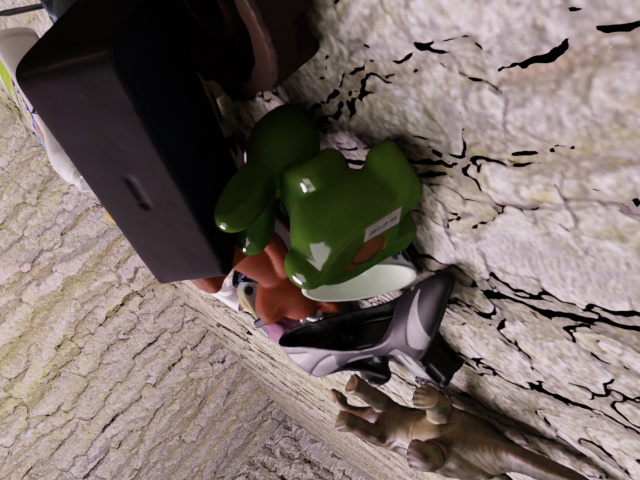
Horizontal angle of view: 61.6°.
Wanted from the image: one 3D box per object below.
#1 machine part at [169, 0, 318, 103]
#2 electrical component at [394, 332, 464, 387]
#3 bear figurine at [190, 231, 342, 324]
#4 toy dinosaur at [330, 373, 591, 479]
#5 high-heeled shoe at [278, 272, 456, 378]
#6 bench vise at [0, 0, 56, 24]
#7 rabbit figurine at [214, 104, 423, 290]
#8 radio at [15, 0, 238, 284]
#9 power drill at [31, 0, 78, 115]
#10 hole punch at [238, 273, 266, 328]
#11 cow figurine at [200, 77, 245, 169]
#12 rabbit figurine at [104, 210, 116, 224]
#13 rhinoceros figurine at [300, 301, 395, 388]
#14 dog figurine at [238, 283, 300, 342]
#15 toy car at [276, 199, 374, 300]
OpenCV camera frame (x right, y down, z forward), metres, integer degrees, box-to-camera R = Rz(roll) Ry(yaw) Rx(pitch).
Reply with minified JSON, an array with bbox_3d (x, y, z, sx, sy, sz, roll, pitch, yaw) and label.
[{"bbox_3d":[-0.080,-0.193,0.418,0.179,0.056,0.179,39,160,17],"label":"machine part"},{"bbox_3d":[0.117,0.131,0.690,0.119,0.048,0.075,47,160,-6],"label":"electrical component"},{"bbox_3d":[-0.073,0.044,0.621,0.120,0.132,0.195,17,147,47],"label":"bear figurine"},{"bbox_3d":[0.182,0.278,0.742,0.198,0.105,0.472,35,161,-35],"label":"toy dinosaur"},{"bbox_3d":[0.042,0.087,0.601,0.145,0.086,0.248,22,136,0],"label":"high-heeled shoe"},{"bbox_3d":[-0.285,-0.210,0.703,0.224,0.129,0.240,40,156,22],"label":"bench vise"},{"bbox_3d":[-0.014,-0.043,0.488,0.170,0.159,0.121,52,175,25],"label":"rabbit figurine"},{"bbox_3d":[-0.136,-0.081,0.452,0.073,0.131,0.229,-7,137,9],"label":"radio"},{"bbox_3d":[-0.255,-0.230,0.541,0.232,0.086,0.207,10,102,37],"label":"power drill"},{"bbox_3d":[-0.055,0.064,0.803,0.092,0.116,0.142,62,153,8],"label":"hole punch"},{"bbox_3d":[-0.130,-0.116,0.611,0.195,0.085,0.127,83,175,-80],"label":"cow figurine"},{"bbox_3d":[-0.220,-0.100,0.727,0.173,0.162,0.122,-46,68,28],"label":"rabbit figurine"},{"bbox_3d":[0.051,0.156,0.851,0.112,0.073,0.190,1,132,48],"label":"rhinoceros figurine"},{"bbox_3d":[-0.083,0.117,0.978,0.191,0.108,0.219,47,163,-11],"label":"dog figurine"},{"bbox_3d":[-0.001,-0.002,0.651,0.202,0.053,0.089,47,171,-19],"label":"toy car"}]
